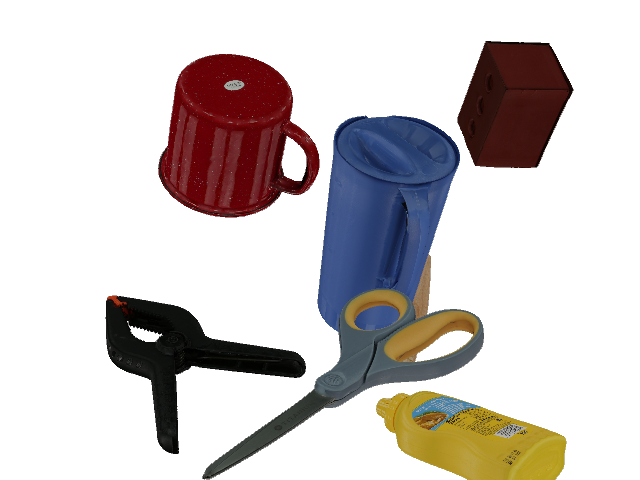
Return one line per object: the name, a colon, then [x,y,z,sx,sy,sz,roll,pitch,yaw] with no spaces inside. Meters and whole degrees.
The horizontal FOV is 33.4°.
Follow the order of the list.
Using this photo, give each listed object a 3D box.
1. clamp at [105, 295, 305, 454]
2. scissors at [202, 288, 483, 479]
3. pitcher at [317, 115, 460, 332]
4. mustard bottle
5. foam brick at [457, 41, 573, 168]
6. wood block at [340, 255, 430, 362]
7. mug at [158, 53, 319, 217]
clamp: [-0.128,0.107,1.015,0.164,0.036,0.210,-21,40,-32]
scissors: [0.003,0.073,0.616,0.201,0.016,0.096,-18,33,-26]
pitcher: [0.066,-0.002,1.169,0.145,0.243,0.149,26,41,20]
mustard bottle: [0.131,0.188,1.027,0.192,0.058,0.096,15,22,42]
foam brick: [0.137,-0.097,0.764,0.051,0.053,0.078,-2,-41,-15]
wood block: [0.088,0.090,1.382,0.091,0.090,0.206,5,20,9]
mug: [-0.054,-0.072,0.752,0.117,0.082,0.093,27,46,12]
